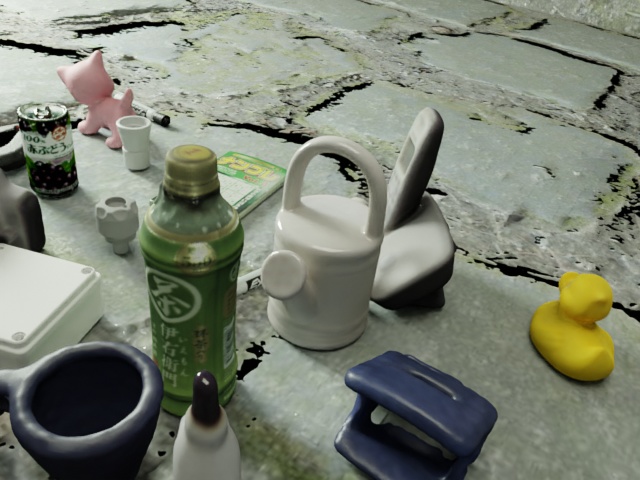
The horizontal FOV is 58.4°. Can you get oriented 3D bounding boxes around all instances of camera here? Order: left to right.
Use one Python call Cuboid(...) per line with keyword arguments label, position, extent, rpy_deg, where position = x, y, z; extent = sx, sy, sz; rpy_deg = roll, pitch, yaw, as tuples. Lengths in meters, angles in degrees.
Cuboid(label="camera", position=(-0.361, -0.010, 0.543), extent=(0.143, 0.101, 0.137), rpy_deg=(7, 34, -1))

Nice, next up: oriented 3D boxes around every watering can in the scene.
Cuboid(label="watering can", position=(0.007, 0.003, 0.517), extent=(0.101, 0.194, 0.173), rpy_deg=(8, 34, 0))

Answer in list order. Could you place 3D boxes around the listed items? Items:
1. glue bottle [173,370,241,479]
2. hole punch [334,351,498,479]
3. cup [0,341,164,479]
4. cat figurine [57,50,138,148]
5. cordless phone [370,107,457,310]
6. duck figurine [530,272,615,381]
Cuboid(label="glue bottle", position=(-0.065, 0.136, 0.328), extent=(0.037, 0.173, 0.078), rpy_deg=(-3, 36, -15))
Cuboid(label="hole punch", position=(0.075, 0.129, 0.440), extent=(0.108, 0.091, 0.101), rpy_deg=(26, 38, 25))
Cuboid(label="cup", position=(-0.164, 0.129, 0.386), extent=(0.117, 0.095, 0.091), rpy_deg=(9, 34, 1))
Cuboid(label="cat figurine", position=(-0.314, -0.209, 0.826), extent=(0.127, 0.118, 0.067), rpy_deg=(24, 38, 22))
Cuboid(label="cordless phone", position=(0.096, -0.032, 0.594), extent=(0.094, 0.185, 0.147), rpy_deg=(1, 35, -9))
Cuboid(label="duck figurine", position=(0.255, 0.076, 0.557), extent=(0.077, 0.086, 0.104), rpy_deg=(4, 35, -6))
